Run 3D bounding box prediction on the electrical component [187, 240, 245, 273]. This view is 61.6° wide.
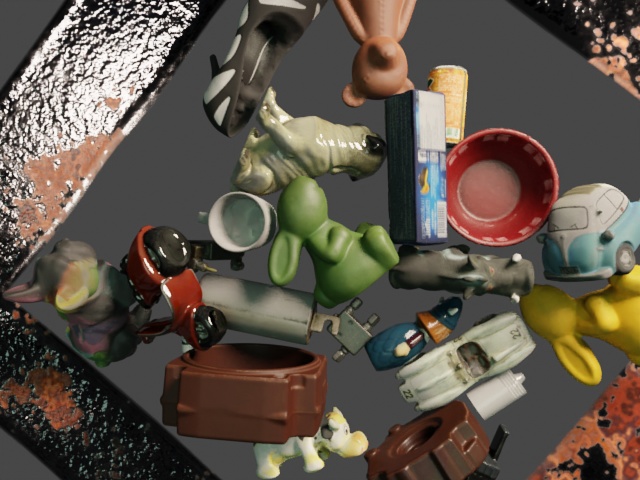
[{"bbox_3d":[-0.157,0.024,0.779,0.078,0.102,0.045,2,91,32],"label":"electrical component"}]

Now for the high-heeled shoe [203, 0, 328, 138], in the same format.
[{"bbox_3d":[-0.070,-0.255,0.756,0.249,0.086,0.145,-28,67,23],"label":"high-heeled shoe"}]

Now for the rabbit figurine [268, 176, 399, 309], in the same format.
[{"bbox_3d":[-0.002,-0.002,0.740,0.159,0.121,0.170,-38,98,9],"label":"rabbit figurine"}]

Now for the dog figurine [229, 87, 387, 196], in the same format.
[{"bbox_3d":[-0.018,-0.104,0.766,0.190,0.121,0.172,24,128,-12],"label":"dog figurine"}]

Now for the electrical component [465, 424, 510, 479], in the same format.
[{"bbox_3d":[0.220,0.311,0.754,0.048,0.075,0.119,22,97,4],"label":"electrical component"}]

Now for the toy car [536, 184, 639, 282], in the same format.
[{"bbox_3d":[0.352,-0.020,0.692,0.162,0.109,0.102,-37,107,-26],"label":"toy car"}]

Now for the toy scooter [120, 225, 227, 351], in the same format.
[{"bbox_3d":[-0.215,0.077,0.727,0.135,0.075,0.183,-27,93,29],"label":"toy scooter"}]

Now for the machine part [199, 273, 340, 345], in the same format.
[{"bbox_3d":[-0.091,0.099,0.780,0.243,0.079,0.079,9,92,6],"label":"machine part"}]

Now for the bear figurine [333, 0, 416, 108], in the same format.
[{"bbox_3d":[0.081,-0.288,0.730,0.120,0.132,0.195,-1,85,-6],"label":"bear figurine"}]

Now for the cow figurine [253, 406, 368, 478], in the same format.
[{"bbox_3d":[-0.018,0.282,0.784,0.167,0.068,0.098,-13,84,5],"label":"cow figurine"}]

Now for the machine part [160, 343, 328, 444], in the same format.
[{"bbox_3d":[-0.093,0.195,0.720,0.202,0.201,0.087,1,89,6],"label":"machine part"}]

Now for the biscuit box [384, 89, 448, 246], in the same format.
[{"bbox_3d":[0.130,-0.094,0.723,0.059,0.063,0.202,-3,93,-31],"label":"biscuit box"}]

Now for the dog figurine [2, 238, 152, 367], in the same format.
[{"bbox_3d":[-0.325,0.094,0.734,0.109,0.219,0.191,12,92,9],"label":"dog figurine"}]

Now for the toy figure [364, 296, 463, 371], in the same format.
[{"bbox_3d":[0.138,0.132,0.765,0.154,0.064,0.057,-29,129,3],"label":"toy figure"}]

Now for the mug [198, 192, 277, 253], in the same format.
[{"bbox_3d":[-0.111,-0.023,0.764,0.110,0.107,0.080,1,89,14],"label":"mug"}]

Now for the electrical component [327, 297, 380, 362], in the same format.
[{"bbox_3d":[0.042,0.134,0.795,0.063,0.021,0.094,42,96,4],"label":"electrical component"}]

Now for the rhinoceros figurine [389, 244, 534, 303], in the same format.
[{"bbox_3d":[0.190,0.041,0.734,0.190,0.112,0.073,5,90,14],"label":"rhinoceros figurine"}]

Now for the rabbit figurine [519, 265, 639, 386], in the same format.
[{"bbox_3d":[0.363,0.106,0.732,0.173,0.122,0.162,2,101,20],"label":"rabbit figurine"}]

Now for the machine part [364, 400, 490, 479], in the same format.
[{"bbox_3d":[0.139,0.282,0.716,0.179,0.179,0.056,-33,86,6],"label":"machine part"}]

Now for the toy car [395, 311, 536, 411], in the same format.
[{"bbox_3d":[0.203,0.172,0.762,0.202,0.056,0.073,-31,88,5],"label":"toy car"}]
